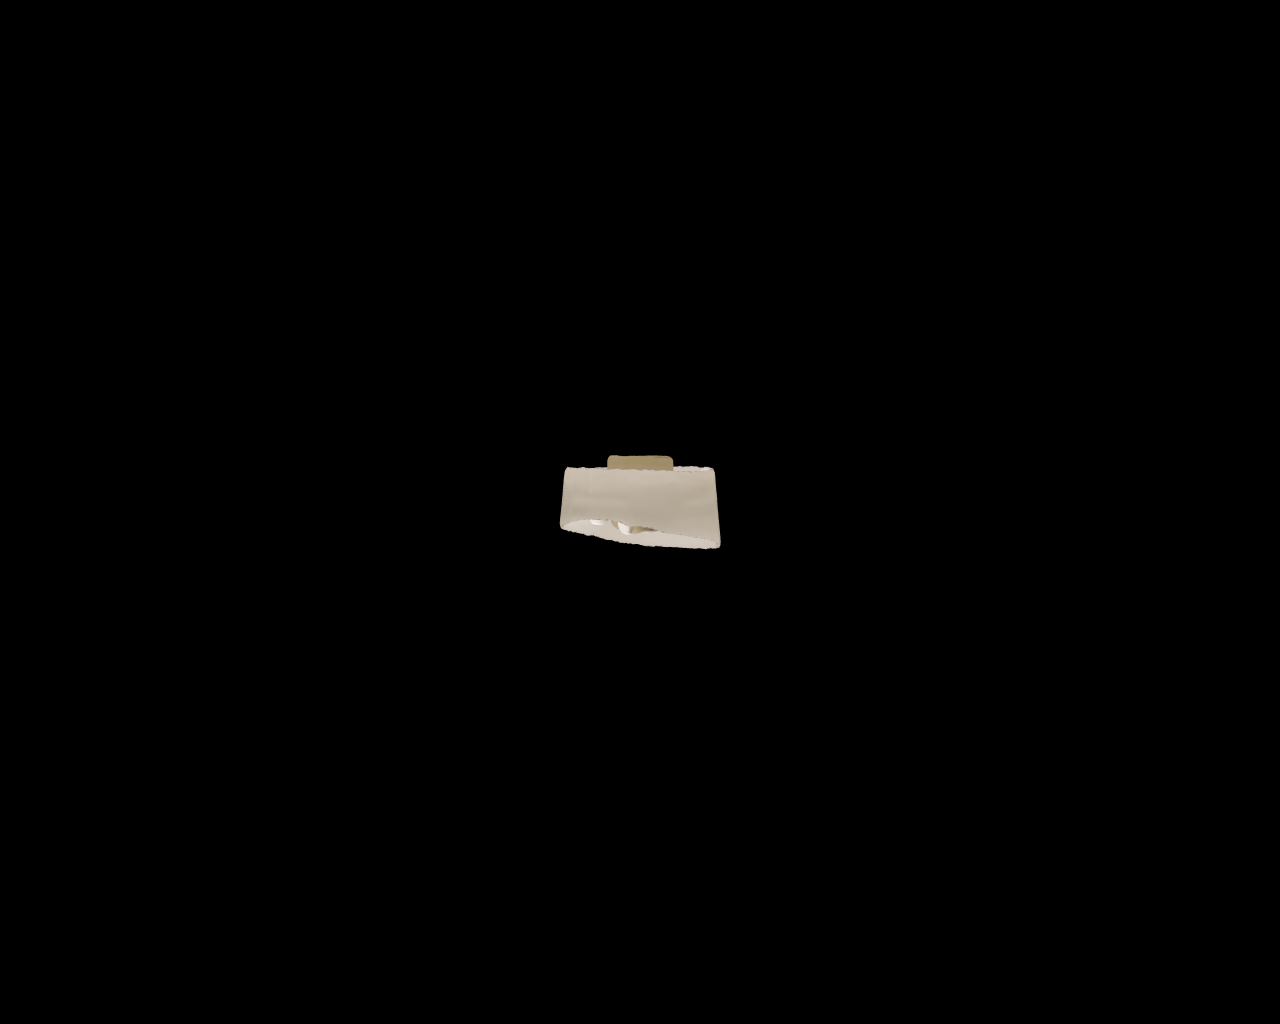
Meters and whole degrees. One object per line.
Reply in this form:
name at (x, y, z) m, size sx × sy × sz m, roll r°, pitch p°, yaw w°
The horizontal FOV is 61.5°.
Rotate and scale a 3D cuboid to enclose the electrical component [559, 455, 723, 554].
electrical component at (0.001, -0.003, 0.650) m, size 0.099 × 0.064 × 0.099 m, roll 0°, pitch 4°, yaw 0°
